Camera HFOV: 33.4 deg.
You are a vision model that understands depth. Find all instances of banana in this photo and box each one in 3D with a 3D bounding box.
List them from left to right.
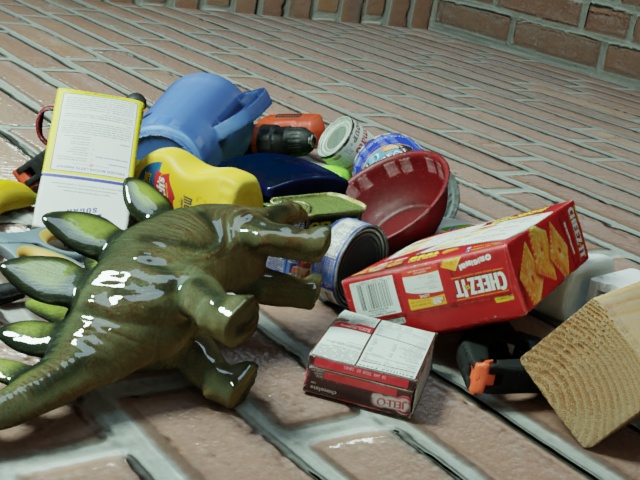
[{"bbox_3d":[-0.331,-0.031,1.090,0.069,0.037,0.197,9,18,1],"label":"banana"}]

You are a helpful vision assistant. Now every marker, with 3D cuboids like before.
[{"bbox_3d":[-0.231,0.037,0.937,0.120,0.020,0.020,-13,28,-35],"label":"marker"}]

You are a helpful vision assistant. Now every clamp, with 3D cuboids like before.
[{"bbox_3d":[-0.275,-0.116,1.243,0.171,0.120,0.039,-39,90,-31],"label":"clamp"},{"bbox_3d":[0.173,0.098,0.957,0.165,0.036,0.209,20,16,34],"label":"clamp"}]

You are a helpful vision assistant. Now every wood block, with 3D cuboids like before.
[{"bbox_3d":[0.273,0.091,0.898,0.205,0.091,0.090,-11,60,-49],"label":"wood block"}]

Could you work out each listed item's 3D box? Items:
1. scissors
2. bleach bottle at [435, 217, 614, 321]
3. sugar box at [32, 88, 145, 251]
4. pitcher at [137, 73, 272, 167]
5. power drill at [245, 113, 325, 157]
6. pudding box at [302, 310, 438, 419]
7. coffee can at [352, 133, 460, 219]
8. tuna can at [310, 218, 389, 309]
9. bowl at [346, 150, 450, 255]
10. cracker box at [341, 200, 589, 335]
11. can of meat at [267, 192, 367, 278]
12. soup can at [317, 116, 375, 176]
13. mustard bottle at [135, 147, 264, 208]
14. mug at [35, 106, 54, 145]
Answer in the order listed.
[{"bbox_3d":[-0.297,-0.008,0.998,0.202,0.016,0.096,26,31,11],"label":"scissors"},{"bbox_3d":[0.188,0.017,1.179,0.251,0.068,0.102,21,20,40],"label":"bleach bottle"},{"bbox_3d":[-0.236,-0.070,1.094,0.093,0.048,0.176,8,59,-9],"label":"sugar box"},{"bbox_3d":[-0.158,-0.122,1.308,0.145,0.149,0.242,21,22,-1],"label":"pitcher"},{"bbox_3d":[-0.063,-0.145,1.508,0.185,0.057,0.187,2,11,25],"label":"power drill"},{"bbox_3d":[0.044,0.100,0.880,0.090,0.039,0.113,14,20,12],"label":"pudding box"},{"bbox_3d":[0.105,-0.069,1.332,0.102,0.103,0.140,5,18,-13],"label":"coffee can"},{"bbox_3d":[0.029,0.022,1.036,0.034,0.086,0.085,20,20,34],"label":"tuna can"},{"bbox_3d":[0.080,-0.028,1.177,0.162,0.055,0.162,-25,31,16],"label":"bowl"},{"bbox_3d":[0.144,0.030,1.004,0.164,0.072,0.213,-14,4,30],"label":"cracker box"},{"bbox_3d":[-0.007,0.001,1.084,0.101,0.084,0.058,-8,24,-43],"label":"can of meat"},{"bbox_3d":[0.054,-0.111,1.426,0.102,0.068,0.069,36,3,-30],"label":"soup can"},{"bbox_3d":[-0.148,-0.047,1.138,0.192,0.096,0.058,22,32,34],"label":"mustard bottle"},{"bbox_3d":[-0.305,-0.139,1.367,0.117,0.081,0.093,7,18,-10],"label":"mug"}]
